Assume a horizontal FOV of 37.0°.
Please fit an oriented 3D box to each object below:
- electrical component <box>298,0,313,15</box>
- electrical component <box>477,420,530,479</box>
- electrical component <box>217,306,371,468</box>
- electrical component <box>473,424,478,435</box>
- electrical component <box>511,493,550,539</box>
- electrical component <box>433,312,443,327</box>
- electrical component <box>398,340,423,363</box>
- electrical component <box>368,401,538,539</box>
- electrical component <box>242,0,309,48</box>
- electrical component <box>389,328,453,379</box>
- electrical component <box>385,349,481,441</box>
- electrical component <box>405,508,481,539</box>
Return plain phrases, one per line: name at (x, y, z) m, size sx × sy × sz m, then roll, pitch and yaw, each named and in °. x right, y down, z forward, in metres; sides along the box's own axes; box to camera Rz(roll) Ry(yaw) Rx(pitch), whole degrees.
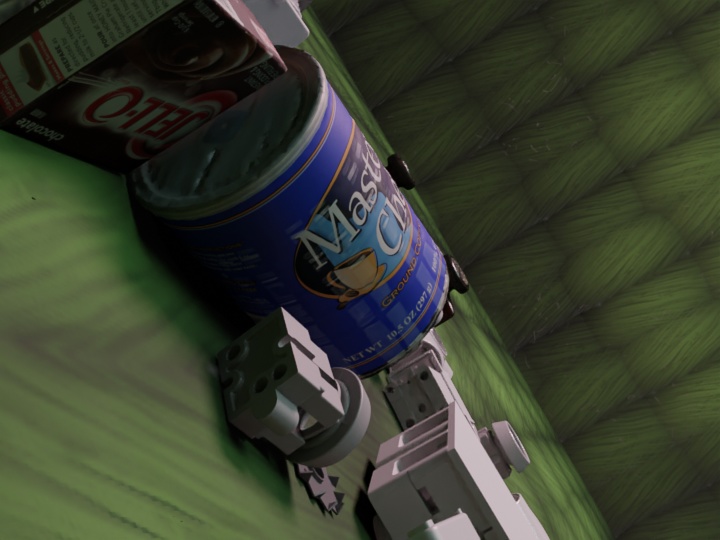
electrical component at (-0.089, -0.208, 0.801) m, size 0.057 × 0.113 × 0.078 m, roll 26°, pitch 30°, yaw -42°
electrical component at (0.112, 0.161, 0.927) m, size 0.066 × 0.055 × 0.048 m, roll 59°, pitch 7°, yaw -1°
electrical component at (-0.028, 0.054, 0.467) m, size 0.055 × 0.048 × 0.066 m, roll 45°, pitch 15°, yaw -35°
electrical component at (0.077, 0.131, 0.898) m, size 0.035 × 0.035 × 0.061 m, roll 57°, pitch 5°, yaw -18°
electrical component at (0.127, 0.216, 0.852) m, size 0.077 × 0.044 × 0.079 m, roll 59°, pitch 7°, yaw -1°
electrical component at (0.000, 0.000, 0.733) m, size 0.057 × 0.078 × 0.113 m, roll 57°, pitch 7°, yaw -37°
electrical component at (0.010, 0.030, 0.815) m, size 0.081 × 0.043 × 0.043 m, roll 62°, pitch 8°, yaw 20°
electrical component at (0.074, 0.177, 0.593) m, size 0.186 × 0.060 × 0.105 m, roll 59°, pitch 7°, yaw -2°
electrical component at (-0.091, -0.160, 0.686) m, size 0.048 × 0.100 × 0.099 m, roll 49°, pitch 0°, yaw 37°
electrical component at (0.052, 0.078, 0.900) m, size 0.079 × 0.044 × 0.077 m, roll 58°, pitch 8°, yaw -16°
electrical component at (0.051, 0.102, 0.812) m, size 0.081 × 0.042 × 0.064 m, roll 62°, pitch 9°, yaw 23°
electrical component at (0.025, 0.137, 0.423) m, size 0.061 × 0.062 × 0.096 m, roll 61°, pitch 8°, yaw 15°
